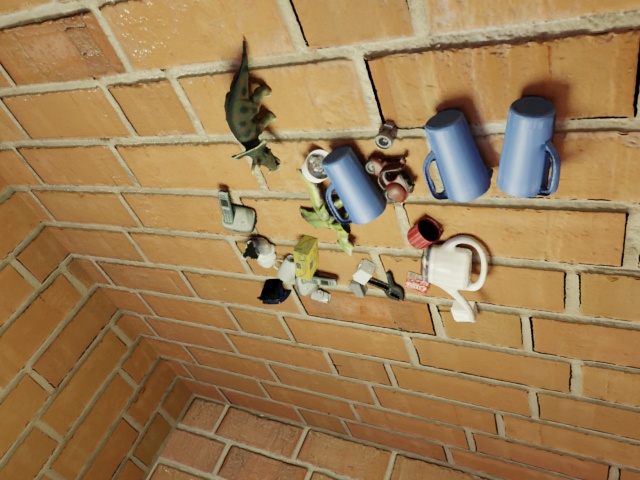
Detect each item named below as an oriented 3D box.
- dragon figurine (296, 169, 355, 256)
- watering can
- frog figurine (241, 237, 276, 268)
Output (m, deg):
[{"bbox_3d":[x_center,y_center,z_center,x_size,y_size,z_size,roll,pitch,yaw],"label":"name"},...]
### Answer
[{"bbox_3d":[0.006,-0.093,1.848,0.406,0.124,0.241,46,148,-19],"label":"dragon figurine"},{"bbox_3d":[0.458,0.132,1.785,0.225,0.106,0.340,10,121,21],"label":"watering can"},{"bbox_3d":[-0.240,0.054,2.190,0.136,0.124,0.159,-23,156,36],"label":"frog figurine"}]
